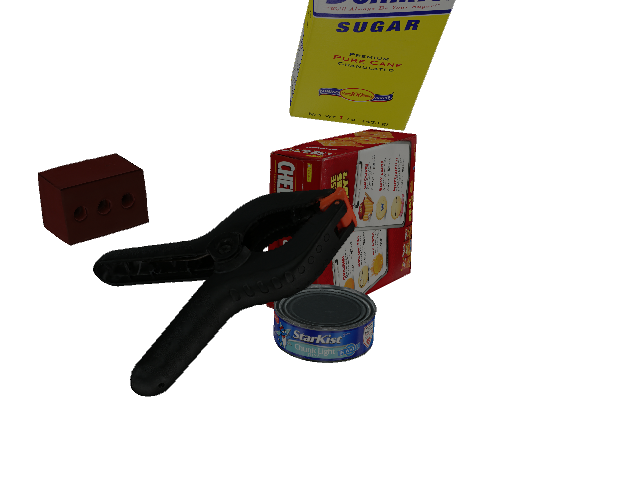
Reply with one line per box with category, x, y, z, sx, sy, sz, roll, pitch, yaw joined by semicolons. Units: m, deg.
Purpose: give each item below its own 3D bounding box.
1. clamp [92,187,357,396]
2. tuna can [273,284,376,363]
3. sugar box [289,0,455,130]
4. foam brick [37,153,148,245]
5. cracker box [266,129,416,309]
clamp;-0.055;0.025;0.649;0.171;0.120;0.039;-23;-40;5
tuna can;0.003;0.069;0.893;0.086;0.034;0.086;2;22;-1
sugar box;0.036;-0.149;0.749;0.093;0.048;0.176;6;-29;-7
foam brick;-0.197;-0.037;0.922;0.078;0.053;0.051;-19;32;-30
cracker box;0.025;-0.025;1.133;0.072;0.164;0.213;10;16;29
